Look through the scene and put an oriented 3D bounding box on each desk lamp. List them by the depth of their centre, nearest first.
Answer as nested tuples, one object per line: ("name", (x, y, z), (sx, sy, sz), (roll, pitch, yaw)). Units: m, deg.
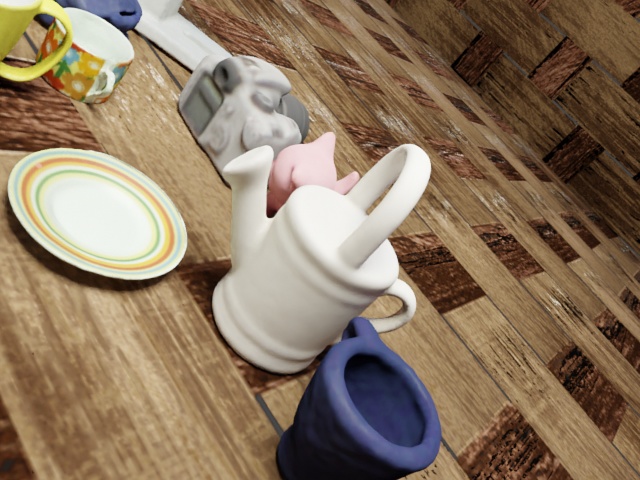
("desk lamp", (-0.151, -0.344, 0.691), (0.204, 0.213, 0.118), (35, 29, -14))

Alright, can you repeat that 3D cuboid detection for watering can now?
("watering can", (0.004, 0.003, 0.423), (0.173, 0.193, 0.100), (24, 32, -30))

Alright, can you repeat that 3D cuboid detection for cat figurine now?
("cat figurine", (-0.009, -0.052, 0.566), (0.128, 0.117, 0.067), (1, 48, -52))

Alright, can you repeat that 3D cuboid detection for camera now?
("camera", (-0.061, -0.134, 0.633), (0.137, 0.100, 0.143), (0, 49, -52))

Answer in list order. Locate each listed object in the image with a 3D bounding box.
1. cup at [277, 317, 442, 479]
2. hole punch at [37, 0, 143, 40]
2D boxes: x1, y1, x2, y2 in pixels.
("cup", (0.014, 0.117, 0.383), (0.092, 0.094, 0.117), (26, 32, -28))
("hole punch", (-0.239, -0.261, 0.594), (0.101, 0.091, 0.109), (40, 28, -3))
